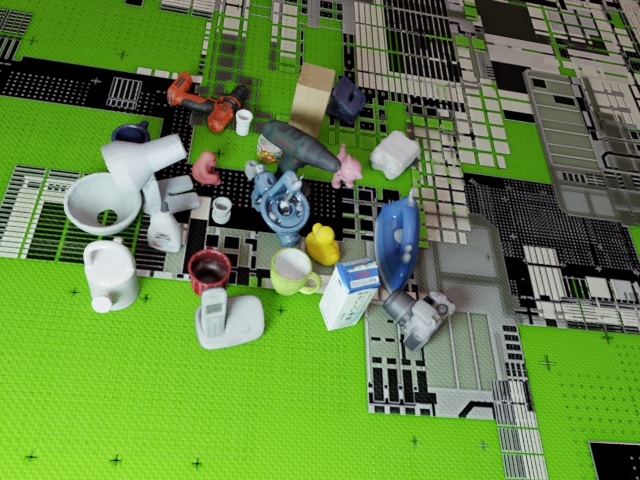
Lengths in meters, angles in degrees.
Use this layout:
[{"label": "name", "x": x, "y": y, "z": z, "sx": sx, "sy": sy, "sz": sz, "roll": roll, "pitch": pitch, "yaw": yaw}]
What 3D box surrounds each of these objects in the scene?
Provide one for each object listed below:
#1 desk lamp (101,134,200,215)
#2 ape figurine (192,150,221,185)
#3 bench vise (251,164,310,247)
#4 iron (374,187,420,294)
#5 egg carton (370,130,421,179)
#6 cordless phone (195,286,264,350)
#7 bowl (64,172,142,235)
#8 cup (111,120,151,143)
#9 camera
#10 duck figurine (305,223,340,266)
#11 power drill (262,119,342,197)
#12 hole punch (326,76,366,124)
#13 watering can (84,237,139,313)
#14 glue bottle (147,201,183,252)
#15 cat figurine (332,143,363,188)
[{"label": "desk lamp", "x": -0.387, "y": -0.154, "z": 1.325, "sx": 0.204, "sy": 0.213, "sz": 0.117, "roll": -17, "pitch": 63, "yaw": -23}, {"label": "ape figurine", "x": -0.284, "y": -0.188, "z": 1.447, "sx": 0.076, "sy": 0.092, "sz": 0.078, "roll": 10, "pitch": 56, "yaw": -7}, {"label": "bench vise", "x": -0.106, "y": -0.109, "z": 1.362, "sx": 0.207, "sy": 0.219, "sz": 0.122, "roll": 42, "pitch": 58, "yaw": 14}, {"label": "iron", "x": 0.206, "y": 0.000, "z": 1.417, "sx": 0.119, "sy": 0.141, "sz": 0.258, "roll": 10, "pitch": 56, "yaw": -7}, {"label": "egg carton", "x": 0.213, "y": -0.243, "z": 1.619, "sx": 0.107, "sy": 0.069, "sz": 0.150, "roll": 37, "pitch": 57, "yaw": 11}, {"label": "cordless phone", "x": -0.186, "y": 0.149, "z": 1.197, "sx": 0.148, "sy": 0.185, "sz": 0.094, "roll": -12, "pitch": 61, "yaw": -20}, {"label": "bowl", "x": -0.499, "y": -0.072, "z": 1.329, "sx": 0.167, "sy": 0.074, "sz": 0.167, "roll": 7, "pitch": 57, "yaw": -10}, {"label": "cup", "x": -0.463, "y": -0.237, "z": 1.432, "sx": 0.091, "sy": 0.095, "sz": 0.118, "roll": 24, "pitch": 55, "yaw": 2}, {"label": "camera", "x": 0.227, "y": 0.163, "z": 1.342, "sx": 0.136, "sy": 0.101, "sz": 0.143, "roll": 41, "pitch": 58, "yaw": 13}, {"label": "duck figurine", "x": 0.013, "y": 0.005, "z": 1.399, "sx": 0.078, "sy": 0.086, "sz": 0.104, "roll": -27, "pitch": 68, "yaw": -27}, {"label": "power drill", "x": -0.054, "y": -0.191, "z": 1.435, "sx": 0.229, "sy": 0.208, "sz": 0.076, "roll": 39, "pitch": 57, "yaw": 13}, {"label": "hole punch", "x": 0.082, "y": -0.413, "z": 1.683, "sx": 0.101, "sy": 0.091, "sz": 0.109, "roll": 25, "pitch": 55, "yaw": 3}, {"label": "watering can", "x": -0.430, "y": 0.068, "z": 1.183, "sx": 0.101, "sy": 0.194, "sz": 0.172, "roll": -14, "pitch": 62, "yaw": -21}, {"label": "glue bottle", "x": -0.348, "y": -0.034, "z": 1.282, "sx": 0.078, "sy": 0.173, "sz": 0.037, "roll": 9, "pitch": 56, "yaw": -8}, {"label": "cat figurine", "x": 0.071, "y": -0.198, "z": 1.526, "sx": 0.067, "sy": 0.117, "sz": 0.127, "roll": -3, "pitch": 59, "yaw": -16}]
